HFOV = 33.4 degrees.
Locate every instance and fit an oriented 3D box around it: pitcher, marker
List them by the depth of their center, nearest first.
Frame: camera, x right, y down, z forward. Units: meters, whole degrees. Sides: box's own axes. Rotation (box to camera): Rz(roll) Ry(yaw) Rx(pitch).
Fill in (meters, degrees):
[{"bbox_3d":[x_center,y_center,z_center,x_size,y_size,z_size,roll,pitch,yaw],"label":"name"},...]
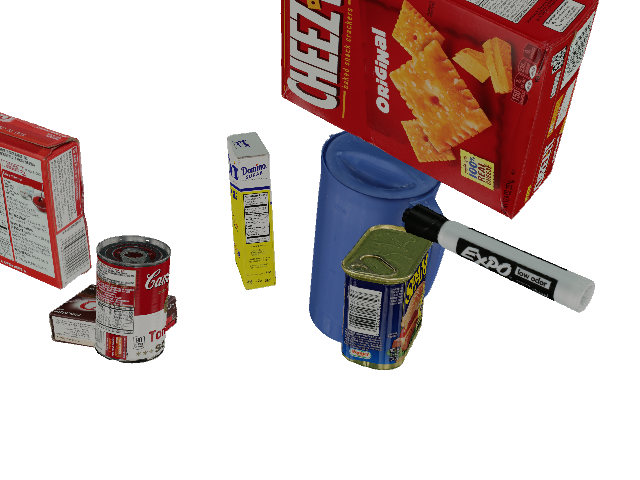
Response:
[{"bbox_3d":[0.097,0.007,0.605,0.121,0.020,0.020,27,15,32],"label":"marker"},{"bbox_3d":[0.059,0.007,1.199,0.145,0.243,0.149,10,40,2],"label":"pitcher"}]

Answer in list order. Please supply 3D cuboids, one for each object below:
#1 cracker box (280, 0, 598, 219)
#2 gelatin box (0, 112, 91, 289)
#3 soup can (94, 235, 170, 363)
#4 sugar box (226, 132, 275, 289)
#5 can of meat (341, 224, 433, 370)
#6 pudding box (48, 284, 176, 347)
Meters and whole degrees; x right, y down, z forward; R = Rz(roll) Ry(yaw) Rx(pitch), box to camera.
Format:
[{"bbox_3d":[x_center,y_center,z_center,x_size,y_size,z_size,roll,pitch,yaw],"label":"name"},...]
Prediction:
[{"bbox_3d":[0.072,-0.132,0.758,0.214,0.164,0.072,30,56,21],"label":"cracker box"},{"bbox_3d":[-0.169,-0.025,0.607,0.073,0.089,0.030,19,36,25],"label":"gelatin box"},{"bbox_3d":[-0.176,0.055,0.994,0.068,0.102,0.068,6,21,-2],"label":"soup can"},{"bbox_3d":[-0.087,-0.037,1.330,0.048,0.176,0.093,-9,24,-10],"label":"sugar box"},{"bbox_3d":[0.053,0.046,0.870,0.057,0.084,0.102,10,25,16],"label":"can of meat"},{"bbox_3d":[-0.229,0.086,1.184,0.114,0.039,0.090,5,20,19],"label":"pudding box"}]
